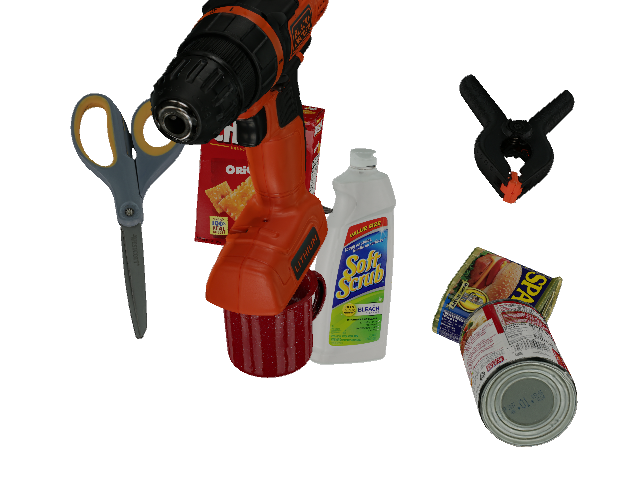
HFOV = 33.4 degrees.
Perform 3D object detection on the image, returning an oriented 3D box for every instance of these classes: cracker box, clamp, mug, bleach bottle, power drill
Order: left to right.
[{"bbox_3d":[-0.039,-0.051,0.613,0.057,0.188,0.184,12,38,16],"label":"power drill"},{"bbox_3d":[-0.090,-0.092,1.539,0.164,0.214,0.072,10,22,7],"label":"cracker box"},{"bbox_3d":[-0.040,0.069,1.005,0.093,0.081,0.117,26,40,37],"label":"mug"},{"bbox_3d":[0.036,0.017,1.259,0.102,0.251,0.068,-2,16,-17],"label":"bleach bottle"},{"bbox_3d":[0.188,-0.110,1.087,0.120,0.039,0.171,12,45,13],"label":"clamp"}]

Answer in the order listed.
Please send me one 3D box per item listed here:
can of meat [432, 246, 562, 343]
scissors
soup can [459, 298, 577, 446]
[{"bbox_3d":[0.160,0.060,0.968,0.084,0.057,0.102,24,44,20],"label":"can of meat"},{"bbox_3d":[-0.124,-0.031,0.787,0.096,0.202,0.016,-21,-23,-13],"label":"scissors"},{"bbox_3d":[0.138,0.091,0.753,0.068,0.068,0.102,0,20,0],"label":"soup can"}]
